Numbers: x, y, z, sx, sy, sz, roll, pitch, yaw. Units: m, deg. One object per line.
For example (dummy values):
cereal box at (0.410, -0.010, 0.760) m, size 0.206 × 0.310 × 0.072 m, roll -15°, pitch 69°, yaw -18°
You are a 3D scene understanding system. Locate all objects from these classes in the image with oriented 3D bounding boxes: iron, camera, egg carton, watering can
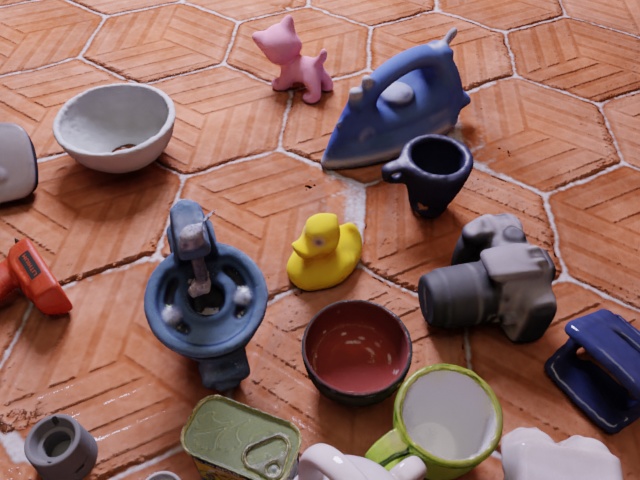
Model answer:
iron at (0.106, -0.207, 0.830) m, size 0.259 × 0.141 × 0.118 m, roll -31°, pitch 56°, yaw -24°
camera at (0.180, 0.040, 0.647) m, size 0.137 × 0.101 × 0.143 m, roll -8°, pitch 50°, yaw -8°
egg carton at (0.210, 0.241, 0.496) m, size 0.107 × 0.069 × 0.150 m, roll 7°, pitch 50°, yaw 6°
watering can at (0.014, 0.222, 0.428) m, size 0.100 × 0.194 × 0.173 m, roll 24°, pitch 53°, yaw 19°

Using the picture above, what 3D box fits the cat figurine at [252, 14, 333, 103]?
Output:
cat figurine at (-0.042, -0.298, 0.921) m, size 0.127 × 0.118 × 0.067 m, roll 24°, pitch 53°, yaw 18°

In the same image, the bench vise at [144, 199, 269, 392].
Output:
bench vise at (-0.135, 0.024, 0.577) m, size 0.122 × 0.220 × 0.206 m, roll -29°, pitch 56°, yaw -23°

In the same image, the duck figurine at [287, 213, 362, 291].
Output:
duck figurine at (0.006, 0.002, 0.686) m, size 0.105 × 0.086 × 0.077 m, roll -32°, pitch 57°, yaw -25°

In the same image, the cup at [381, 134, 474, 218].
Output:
cup at (0.134, -0.073, 0.746) m, size 0.118 × 0.095 × 0.091 m, roll -12°, pitch 51°, yaw -10°

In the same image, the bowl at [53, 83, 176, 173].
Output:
bowl at (-0.284, -0.148, 0.817) m, size 0.167 × 0.075 × 0.167 m, roll 1°, pitch 50°, yaw 0°

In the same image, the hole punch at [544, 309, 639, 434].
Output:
hole punch at (0.303, 0.121, 0.586) m, size 0.101 × 0.091 × 0.108 m, roll -27°, pitch 55°, yaw -22°

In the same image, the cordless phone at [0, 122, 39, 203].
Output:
cordless phone at (-0.456, -0.131, 0.727) m, size 0.148 × 0.185 × 0.094 m, roll -12°, pitch 51°, yaw -11°
